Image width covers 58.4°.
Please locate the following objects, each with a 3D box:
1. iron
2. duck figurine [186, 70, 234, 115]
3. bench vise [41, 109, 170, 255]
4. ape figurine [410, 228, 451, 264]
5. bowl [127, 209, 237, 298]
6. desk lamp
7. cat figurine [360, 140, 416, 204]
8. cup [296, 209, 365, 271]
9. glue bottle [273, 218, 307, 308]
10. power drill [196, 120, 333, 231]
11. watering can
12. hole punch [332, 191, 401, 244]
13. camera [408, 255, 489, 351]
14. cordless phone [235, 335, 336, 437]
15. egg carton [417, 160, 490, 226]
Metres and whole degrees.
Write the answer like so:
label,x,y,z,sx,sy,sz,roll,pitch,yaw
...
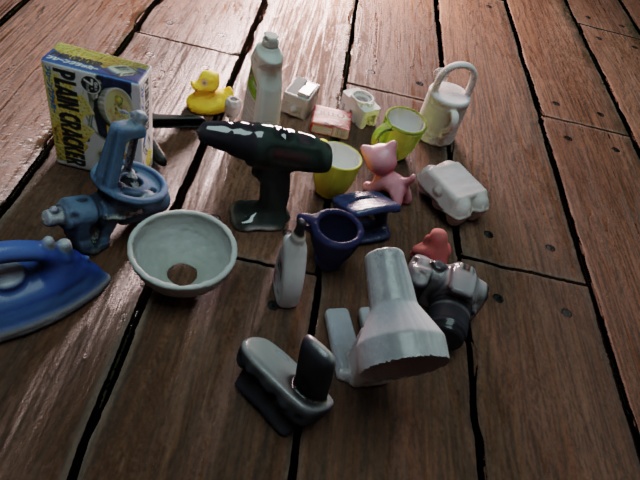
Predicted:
label,x,y,z,sx,sy,sz,roll,pitch,yaw
iron,-0.423,0.047,0.786,0.259,0.141,0.118,-17,54,-29
duck figurine,-0.234,-0.323,1.229,0.105,0.086,0.077,-14,53,-27
bench vise,-0.318,-0.085,0.886,0.121,0.220,0.208,27,46,10
ape figurine,0.206,0.015,1.032,0.078,0.092,0.076,7,46,-10
bowl,-0.216,0.033,0.906,0.167,0.075,0.167,8,46,-8
desk lamp,0.085,0.126,0.808,0.118,0.213,0.203,0,48,-16
cat figurine,0.136,-0.140,1.140,0.127,0.118,0.067,39,49,20
cup,0.009,0.004,0.985,0.117,0.095,0.092,20,45,3
glue bottle,-0.043,0.028,0.892,0.037,0.173,0.078,-2,48,-18
power drill,-0.099,-0.111,0.982,0.230,0.208,0.075,-3,48,-18
watering can,0.286,-0.324,1.304,0.101,0.194,0.172,-13,52,-26
hole punch,0.080,-0.056,1.064,0.109,0.091,0.101,-10,51,-24
camera,0.202,0.102,0.944,0.143,0.101,0.137,20,46,3
cordless phone,-0.039,0.161,0.759,0.147,0.185,0.094,37,49,19
egg carton,0.270,-0.099,1.175,0.107,0.069,0.150,-17,55,-29
